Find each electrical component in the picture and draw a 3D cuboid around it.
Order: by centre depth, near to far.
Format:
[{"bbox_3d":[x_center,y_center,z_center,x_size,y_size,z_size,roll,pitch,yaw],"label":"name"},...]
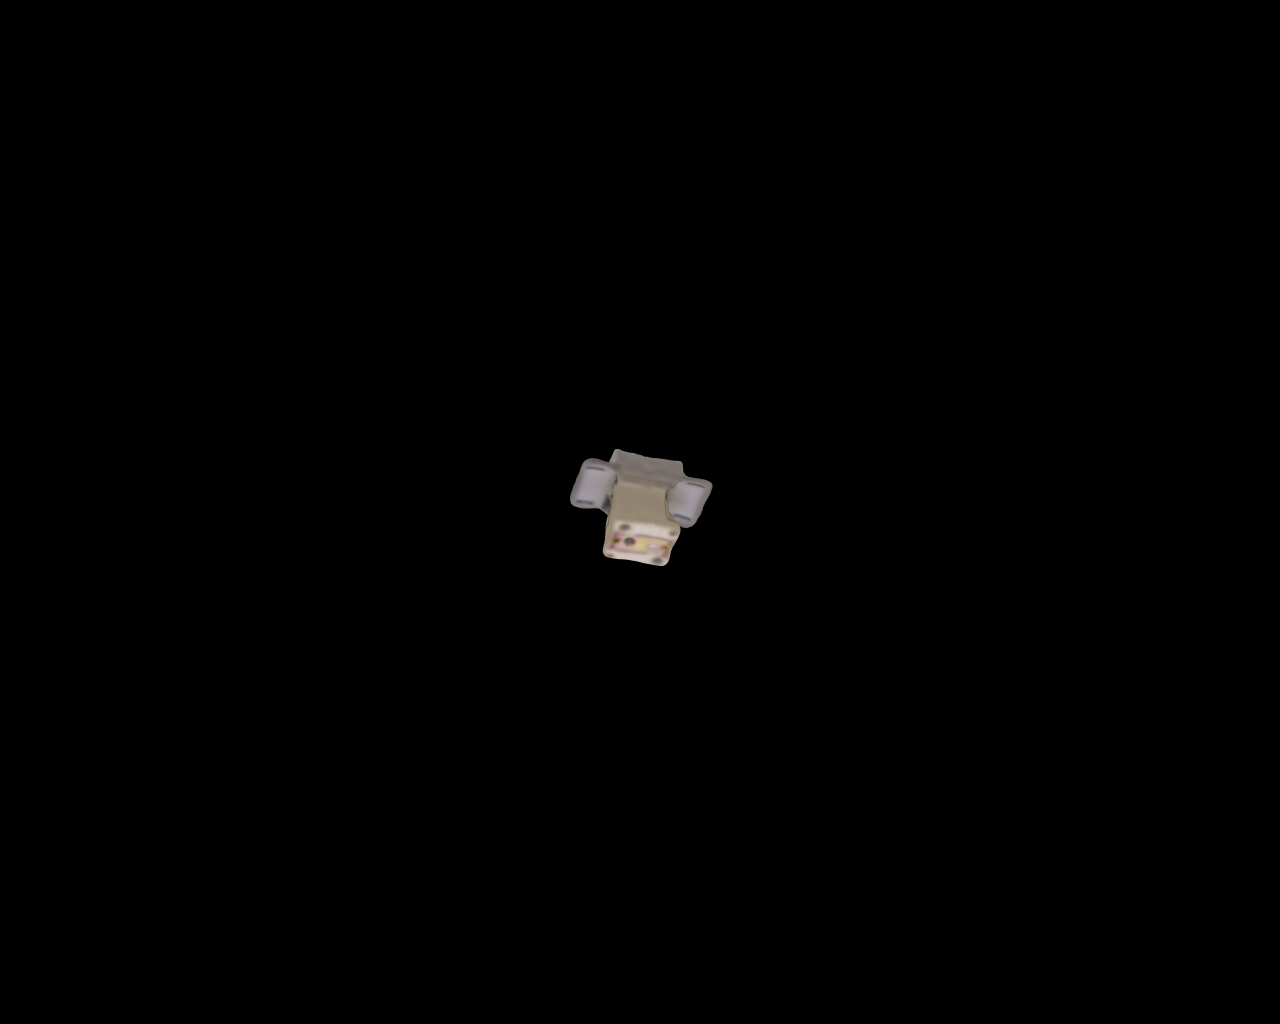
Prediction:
[{"bbox_3d":[0.001,-0.003,0.650,0.081,0.064,0.042,10,-43,-11],"label":"electrical component"}]
